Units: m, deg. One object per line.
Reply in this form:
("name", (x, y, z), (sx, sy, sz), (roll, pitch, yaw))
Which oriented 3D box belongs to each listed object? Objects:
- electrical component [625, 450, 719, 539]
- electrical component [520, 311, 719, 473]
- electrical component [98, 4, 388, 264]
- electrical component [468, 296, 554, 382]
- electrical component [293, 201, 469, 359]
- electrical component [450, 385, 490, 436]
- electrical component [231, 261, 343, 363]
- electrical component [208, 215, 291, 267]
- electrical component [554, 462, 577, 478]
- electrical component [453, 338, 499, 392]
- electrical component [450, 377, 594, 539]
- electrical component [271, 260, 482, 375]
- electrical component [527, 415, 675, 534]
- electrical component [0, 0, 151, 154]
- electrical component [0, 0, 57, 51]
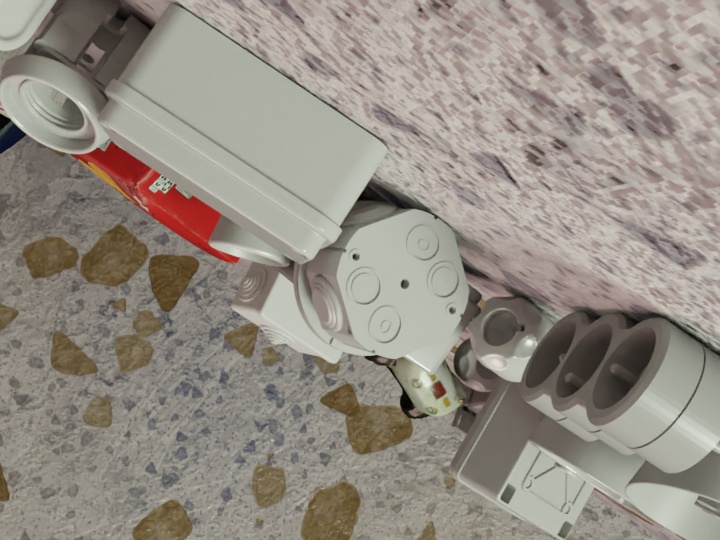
("electrical component", (0.194, 0.116, 0.551), (0.099, 0.064, 0.099), (33, 175, 3))
("electrical component", (0.129, 0.060, 0.481), (0.074, 0.052, 0.138), (34, 174, -8))
("electrical component", (-0.052, -0.055, 0.474), (0.113, 0.057, 0.078), (33, 175, -5))
("electrical component", (0.091, 0.042, 0.602), (0.043, 0.043, 0.062), (28, 175, 40))
("electrical component", (0.011, 0.005, 0.542), (0.080, 0.080, 0.051), (35, 169, -23))
("electrical component", (0.116, 0.108, 0.929), (0.042, 0.081, 0.064), (35, 152, -26))
("electrical component", (-0.044, 0.014, 0.851), (0.048, 0.099, 0.100), (6, 156, 49))
("electrical component", (-0.050, -0.039, 0.565), (0.044, 0.065, 0.044), (14, 173, 2))
("electrical component", (0.161, 0.117, 0.764), (0.043, 0.062, 0.043), (33, 175, 3))
("electrical component", (0.096, 0.074, 0.865), (0.043, 0.043, 0.062), (34, 175, -7))
("electrical component", (0.138, 0.135, 0.821), (0.056, 0.108, 0.109), (23, 169, 47))
("electrical component", (0.000, 0.000, 0.631), (0.109, 0.056, 0.109), (35, 179, -24))
("electrical component", (0.169, 0.113, 0.690), (0.108, 0.060, 0.108), (33, 175, 3))
("electrical component", (-0.135, -0.093, 0.515), (0.078, 0.057, 0.058), (37, 146, -22))
("electrical component", (-0.172, -0.139, 0.436), (0.059, 0.053, 0.095), (31, 174, 24))
